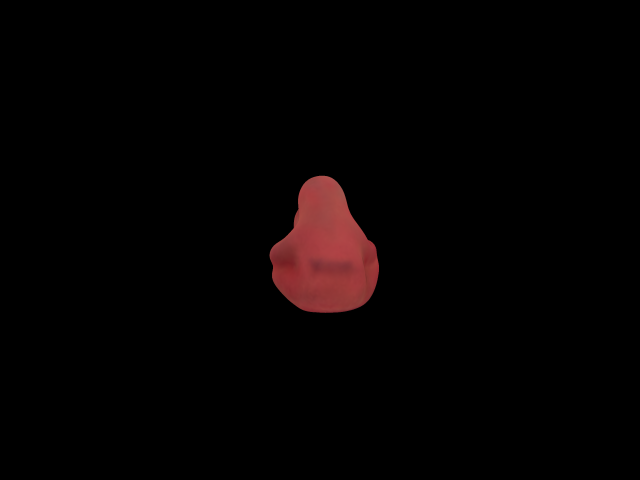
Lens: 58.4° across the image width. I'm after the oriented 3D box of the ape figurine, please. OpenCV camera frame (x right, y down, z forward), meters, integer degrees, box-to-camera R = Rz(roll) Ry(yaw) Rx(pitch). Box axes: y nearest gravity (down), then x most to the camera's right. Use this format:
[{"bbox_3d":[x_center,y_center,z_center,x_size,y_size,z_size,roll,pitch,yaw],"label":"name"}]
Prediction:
[{"bbox_3d":[0.004,0.001,0.400,0.078,0.092,0.076,0,4,0],"label":"ape figurine"}]
